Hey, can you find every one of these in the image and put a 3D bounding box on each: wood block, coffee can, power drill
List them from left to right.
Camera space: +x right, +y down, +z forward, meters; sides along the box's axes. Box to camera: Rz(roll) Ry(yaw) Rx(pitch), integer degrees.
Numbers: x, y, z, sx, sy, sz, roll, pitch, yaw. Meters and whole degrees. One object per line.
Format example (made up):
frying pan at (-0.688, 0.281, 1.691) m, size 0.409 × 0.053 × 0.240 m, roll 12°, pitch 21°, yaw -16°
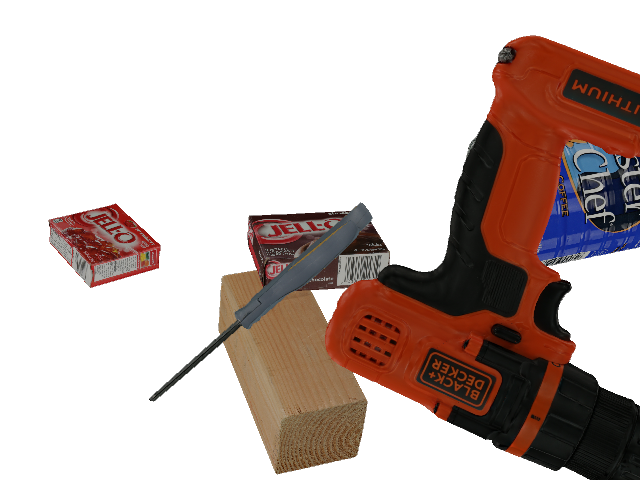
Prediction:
wood block at (-0.034, 0.129, 1.114) m, size 0.090 × 0.090 × 0.206 m, roll -9°, pitch 42°, yaw -19°
power drill at (0.116, 0.012, 0.505) m, size 0.184 × 0.188 × 0.057 m, roll 24°, pitch 7°, yaw 4°
coffee can at (0.189, -0.037, 0.776) m, size 0.140 × 0.103 × 0.103 m, roll -11°, pitch 2°, yaw -9°

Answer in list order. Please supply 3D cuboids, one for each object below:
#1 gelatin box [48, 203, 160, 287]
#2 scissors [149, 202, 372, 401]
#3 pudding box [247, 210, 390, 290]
gelatin box at (-0.205, 0.003, 1.008) m, size 0.073 × 0.030 × 0.089 m, roll -16°, pitch 39°, yaw -34°
scissors at (-0.040, 0.044, 0.717) m, size 0.201 × 0.016 × 0.096 m, roll -42°, pitch 2°, yaw -6°
pudding box at (-0.004, 0.008, 0.952) m, size 0.113 × 0.039 × 0.090 m, roll -1°, pitch 27°, yaw -13°
